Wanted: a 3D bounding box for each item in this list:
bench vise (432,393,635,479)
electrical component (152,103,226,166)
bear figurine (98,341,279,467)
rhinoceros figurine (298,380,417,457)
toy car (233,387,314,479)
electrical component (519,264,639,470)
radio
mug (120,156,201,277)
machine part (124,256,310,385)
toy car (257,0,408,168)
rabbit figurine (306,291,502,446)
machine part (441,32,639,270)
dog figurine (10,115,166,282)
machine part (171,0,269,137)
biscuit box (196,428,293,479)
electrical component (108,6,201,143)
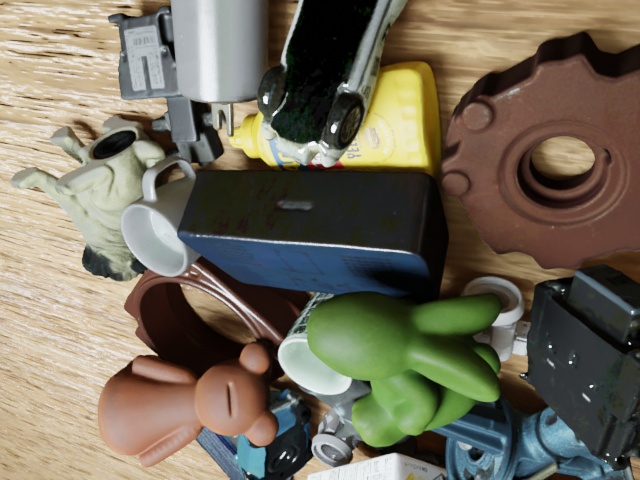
[{"bbox_3d":[0.170,0.192,0.536,0.241,0.129,0.223,19,151,-9],"label":"bench vise"},{"bbox_3d":[-0.128,-0.106,0.550,0.094,0.021,0.063,-2,122,27],"label":"electrical component"},{"bbox_3d":[-0.140,0.177,0.607,0.196,0.132,0.120,-12,83,2],"label":"bear figurine"},{"bbox_3d":[0.046,0.200,0.649,0.190,0.073,0.112,42,130,-7],"label":"rhinoceros figurine"},{"bbox_3d":[-0.074,0.259,0.736,0.103,0.109,0.161,39,140,43],"label":"toy car"},{"bbox_3d":[0.219,0.089,0.419,0.058,0.115,0.134,-11,118,-17],"label":"electrical component"},{"bbox_3d":[-0.001,-0.001,0.495,0.230,0.073,0.131,5,157,26],"label":"radio"},{"bbox_3d":[-0.142,-0.035,0.553,0.081,0.107,0.109,5,122,28],"label":"mug"},{"bbox_3d":[-0.125,0.094,0.654,0.201,0.087,0.201,41,131,-7],"label":"machine part"},{"bbox_3d":[0.015,-0.151,0.386,0.074,0.056,0.201,27,109,16],"label":"toy car"},{"bbox_3d":[0.066,0.097,0.430,0.159,0.121,0.170,-11,149,34],"label":"rabbit figurine"},{"bbox_3d":[0.182,-0.058,0.403,0.180,0.056,0.179,13,128,17],"label":"machine part"},{"bbox_3d":[-0.219,-0.030,0.616,0.173,0.121,0.190,6,139,29],"label":"dog figurine"},{"bbox_3d":[-0.077,-0.197,0.412,0.079,0.079,0.243,15,123,17],"label":"machine part"},{"bbox_3d":[-0.124,0.333,0.843,0.063,0.059,0.202,-18,113,34],"label":"biscuit box"},{"bbox_3d":[-0.144,-0.148,0.495,0.075,0.048,0.119,7,108,24],"label":"electrical component"}]
